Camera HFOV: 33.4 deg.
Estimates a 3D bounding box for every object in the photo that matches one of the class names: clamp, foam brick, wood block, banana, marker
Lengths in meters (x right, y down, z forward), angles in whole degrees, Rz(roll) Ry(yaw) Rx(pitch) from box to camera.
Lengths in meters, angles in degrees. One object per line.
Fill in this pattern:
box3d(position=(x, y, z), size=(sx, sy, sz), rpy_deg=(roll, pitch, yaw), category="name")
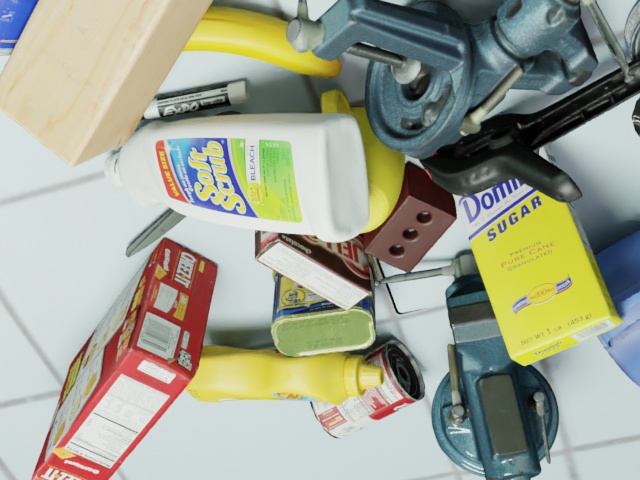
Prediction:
box3d(position=(0.159, -0.071, 0.870), size=(0.210, 0.164, 0.036), rpy_deg=(-15, 119, 44), category="clamp")
box3d(position=(0.081, -0.020, 0.972), size=(0.053, 0.051, 0.078), rpy_deg=(25, 125, -17), category="foam brick")
box3d(position=(-0.153, -0.170, 0.809), size=(0.090, 0.090, 0.206), rpy_deg=(38, 116, 3), category="wood block")
box3d(position=(-0.081, -0.163, 0.879), size=(0.198, 0.037, 0.069), rpy_deg=(2, 153, 4), category="banana")
box3d(position=(-0.121, -0.118, 0.923), size=(0.121, 0.020, 0.020), rpy_deg=(-9, 127, 9), category="marker")

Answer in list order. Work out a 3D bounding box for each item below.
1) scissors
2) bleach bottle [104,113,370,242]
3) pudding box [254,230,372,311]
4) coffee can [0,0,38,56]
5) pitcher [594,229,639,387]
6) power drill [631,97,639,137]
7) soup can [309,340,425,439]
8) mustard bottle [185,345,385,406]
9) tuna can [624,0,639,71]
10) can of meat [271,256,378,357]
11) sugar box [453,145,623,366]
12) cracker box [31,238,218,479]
box3d(position=(-0.120, -0.053, 0.974), size=(0.202, 0.016, 0.096), rpy_deg=(-23, 126, 17), category="scissors")
box3d(position=(-0.082, -0.053, 0.893), size=(0.251, 0.067, 0.102), rpy_deg=(2, 104, 35), category="bleach bottle")
box3d(position=(-0.006, 0.001, 0.959), size=(0.113, 0.090, 0.039), rpy_deg=(28, 127, -28), category="pudding box")
box3d(position=(-0.236, -0.224, 0.792), size=(0.102, 0.103, 0.140), rpy_deg=(25, 125, -16), category="coffee can")
box3d(position=(0.350, 0.020, 0.939), size=(0.243, 0.149, 0.145), rpy_deg=(-36, 119, 22), category="pitcher")
box3d(position=(0.272, -0.185, 0.759), size=(0.184, 0.057, 0.187), rpy_deg=(-38, 120, -7), category="power drill")
box3d(position=(0.048, 0.155, 1.100), size=(0.102, 0.068, 0.068), rpy_deg=(-31, 121, 23), category="soup can")
box3d(position=(-0.030, 0.133, 1.052), size=(0.192, 0.058, 0.096), rpy_deg=(-1, 170, 20), category="mustard bottle")
box3d(position=(0.291, -0.166, 0.861), size=(0.086, 0.033, 0.086), rpy_deg=(1, 128, 1), category="tuna can")
box3d(position=(0.004, 0.061, 1.018), size=(0.102, 0.084, 0.057), rpy_deg=(-9, 128, 8), category="can of meat")
box3d(position=(0.181, 0.008, 0.915), size=(0.093, 0.176, 0.048), rpy_deg=(-27, 155, 20), category="sugar box")
box3d(position=(-0.186, 0.127, 1.026), size=(0.072, 0.164, 0.214), rpy_deg=(29, 123, -17), category="cracker box")
